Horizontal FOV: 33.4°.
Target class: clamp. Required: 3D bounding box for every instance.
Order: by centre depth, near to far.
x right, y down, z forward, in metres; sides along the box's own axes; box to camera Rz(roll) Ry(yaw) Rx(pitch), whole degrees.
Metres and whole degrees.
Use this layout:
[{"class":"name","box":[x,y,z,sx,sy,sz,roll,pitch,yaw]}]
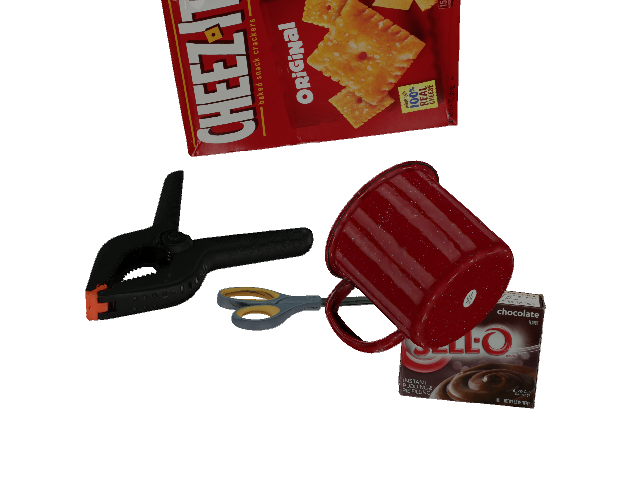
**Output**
[{"class":"clamp","box":[-0.132,0.005,0.928,0.165,0.036,0.209,29,41,31]}]

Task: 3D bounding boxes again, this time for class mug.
[{"class":"mug","box":[0.054,0.020,0.653,0.082,0.117,0.093,45,-3,32]}]

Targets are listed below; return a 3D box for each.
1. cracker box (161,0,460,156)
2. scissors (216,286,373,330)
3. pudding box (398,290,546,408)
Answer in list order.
[{"class":"cracker box","box":[-0.005,-0.153,0.791,0.213,0.164,0.072,-8,44,-3]},{"class":"scissors","box":[-0.016,0.078,1.192,0.201,0.016,0.096,5,23,-2]},{"class":"pudding box","box":[0.122,0.084,0.870,0.113,0.090,0.039,4,21,6]}]
